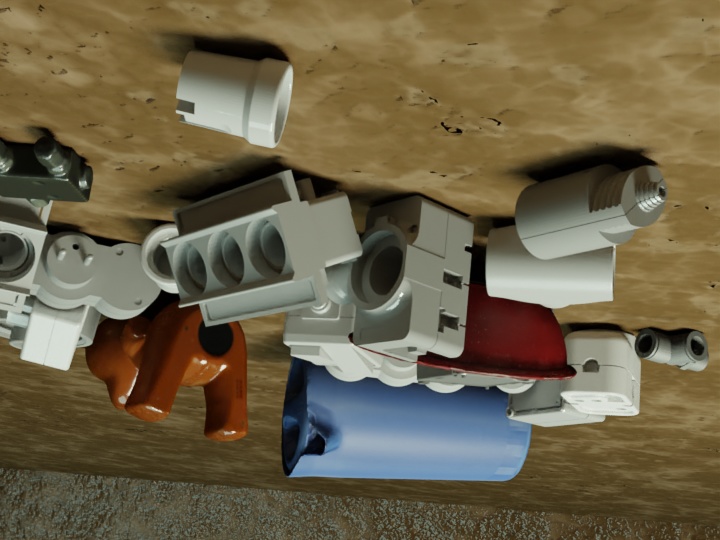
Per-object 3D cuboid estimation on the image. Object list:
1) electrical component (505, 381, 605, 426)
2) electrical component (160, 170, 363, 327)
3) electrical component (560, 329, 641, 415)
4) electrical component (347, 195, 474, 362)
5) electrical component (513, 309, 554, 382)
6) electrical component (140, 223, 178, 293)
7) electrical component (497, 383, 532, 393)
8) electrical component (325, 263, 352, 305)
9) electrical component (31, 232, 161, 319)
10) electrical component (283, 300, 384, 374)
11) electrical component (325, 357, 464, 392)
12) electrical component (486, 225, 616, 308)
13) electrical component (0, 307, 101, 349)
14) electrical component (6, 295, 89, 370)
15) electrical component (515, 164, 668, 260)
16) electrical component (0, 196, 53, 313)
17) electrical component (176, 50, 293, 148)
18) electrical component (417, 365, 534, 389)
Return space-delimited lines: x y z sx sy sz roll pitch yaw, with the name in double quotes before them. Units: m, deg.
"electrical component" 0.183 0.112 1.008 0.061 0.061 0.096 16 161 -28
"electrical component" -0.061 -0.013 0.666 0.063 0.078 0.121 -19 -176 -42
"electrical component" 0.206 0.086 0.916 0.054 0.059 0.095 -1 162 23
"electrical component" 0.030 0.005 0.660 0.056 0.089 0.050 20 159 -39
"electrical component" 0.129 0.055 0.838 0.043 0.062 0.043 6 163 2
"electrical component" -0.134 -0.005 0.777 0.044 0.044 0.065 8 168 -6
"electrical component" 0.136 0.085 0.966 0.045 0.045 0.055 2 163 15
"electrical component" 0.000 0.000 0.744 0.040 0.040 0.046 19 154 -36
"electrical component" -0.213 -0.003 0.790 0.138 0.052 0.074 13 163 -20
"electrical component" -0.021 0.045 0.865 0.062 0.061 0.096 1 163 18
"electrical component" 0.036 0.071 0.943 0.138 0.052 0.073 7 164 -1
"electrical component" 0.124 0.001 0.689 0.077 0.044 0.079 2 163 15
"electrical component" -0.282 0.039 0.944 0.108 0.060 0.108 6 163 2
"electrical component" -0.256 0.029 0.850 0.076 0.083 0.047 16 118 -12
"electrical component" 0.127 -0.033 0.574 0.043 0.043 0.081 19 160 -36
"electrical component" -0.238 -0.017 0.720 0.042 0.081 0.064 15 -169 -23
"electrical component" -0.058 -0.080 0.497 0.046 0.040 0.040 12 164 3
"electrical component" 0.101 0.065 0.895 0.096 0.061 0.062 8 166 -34
